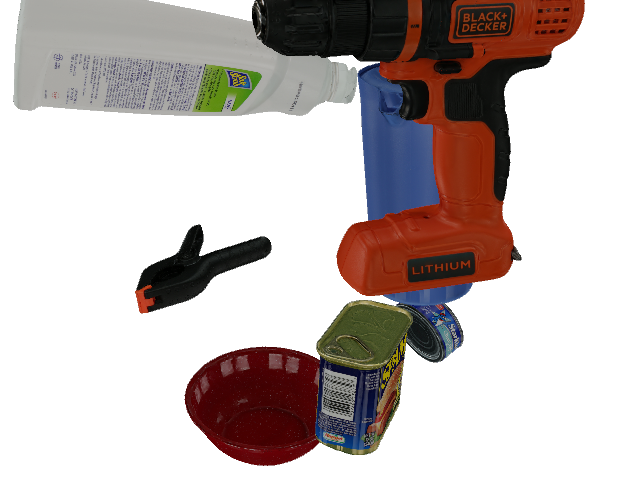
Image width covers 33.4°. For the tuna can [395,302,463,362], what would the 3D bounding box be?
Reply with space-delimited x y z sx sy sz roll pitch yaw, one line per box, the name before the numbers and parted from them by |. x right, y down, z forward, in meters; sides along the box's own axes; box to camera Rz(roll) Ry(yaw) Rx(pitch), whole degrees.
tuna can | 0.126 0.101 1.258 0.033 0.086 0.086 -36 16 -24

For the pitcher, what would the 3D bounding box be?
pitcher | 0.112 -0.065 1.110 0.149 0.243 0.145 -8 23 -14

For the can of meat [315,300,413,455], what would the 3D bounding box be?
can of meat | 0.033 0.108 0.844 0.057 0.084 0.102 12 25 16

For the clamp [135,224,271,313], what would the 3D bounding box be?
clamp | -0.137 0.031 1.208 0.120 0.039 0.171 -1 29 31

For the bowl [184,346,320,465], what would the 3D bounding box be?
bowl | -0.055 0.176 1.078 0.162 0.055 0.162 1 31 -1

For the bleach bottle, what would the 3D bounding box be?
bleach bottle | -0.098 -0.130 0.804 0.250 0.068 0.103 6 -27 -14

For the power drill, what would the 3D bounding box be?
power drill | 0.051 -0.062 0.598 0.184 0.188 0.057 -6 31 -15
